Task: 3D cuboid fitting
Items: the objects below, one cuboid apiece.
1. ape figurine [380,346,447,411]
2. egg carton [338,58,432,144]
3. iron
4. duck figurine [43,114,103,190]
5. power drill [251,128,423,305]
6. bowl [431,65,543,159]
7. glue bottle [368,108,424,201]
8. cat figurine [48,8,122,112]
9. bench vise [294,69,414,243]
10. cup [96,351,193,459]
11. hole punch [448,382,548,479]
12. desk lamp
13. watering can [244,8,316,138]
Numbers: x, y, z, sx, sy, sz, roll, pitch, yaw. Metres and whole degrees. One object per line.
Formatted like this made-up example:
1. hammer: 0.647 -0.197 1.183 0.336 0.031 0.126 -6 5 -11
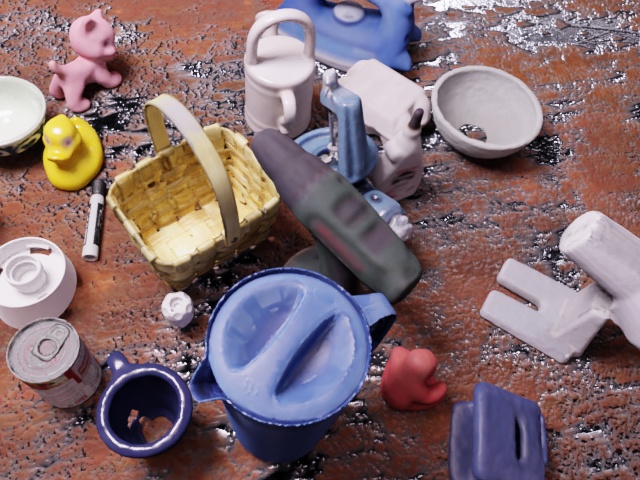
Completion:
1. ape figurine: 0.107 0.152 0.648 0.076 0.092 0.077 -20 64 -17
2. egg carton: 0.091 -0.206 0.869 0.150 0.069 0.107 35 62 13
3. iron: 0.039 -0.363 0.912 0.258 0.141 0.119 17 59 3
4. duck figurine: -0.337 -0.130 0.764 0.077 0.086 0.104 4 59 -4
5. power drill: 0.006 0.002 0.655 0.229 0.208 0.076 39 63 16
6. bowl: 0.244 -0.181 0.869 0.167 0.075 0.167 3 59 -5
7. glue bottle: 0.109 -0.111 0.754 0.078 0.173 0.037 -23 64 -18
8. cat figurine: -0.340 -0.269 0.826 0.067 0.118 0.128 30 61 11
9. bench vise: 0.047 -0.097 0.712 0.207 0.220 0.122 30 61 11
10. cup: -0.183 0.176 0.597 0.092 0.095 0.117 -32 68 -22
11. hole punch: 0.200 0.217 0.621 0.101 0.091 0.108 10 59 -1
12. desk lamp: 0.321 0.064 0.653 0.203 0.213 0.118 29 61 10
13. watering can: -0.060 -0.244 0.800 0.101 0.194 0.172 -29 67 -21
